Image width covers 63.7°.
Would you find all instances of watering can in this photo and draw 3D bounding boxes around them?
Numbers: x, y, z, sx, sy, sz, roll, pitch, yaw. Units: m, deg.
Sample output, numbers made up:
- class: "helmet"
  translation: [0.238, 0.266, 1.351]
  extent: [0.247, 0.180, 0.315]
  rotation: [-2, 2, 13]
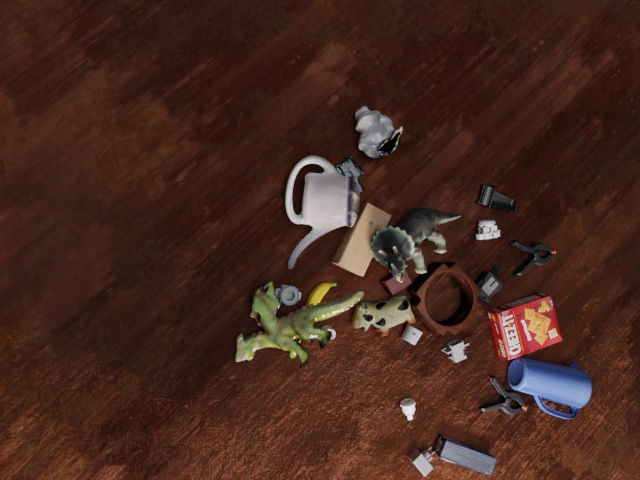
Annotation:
- class: "watering can"
  translation: [0.005, -0.078, 1.548]
  extent: [0.224, 0.104, 0.346]
  rotation: [4, 96, 2]

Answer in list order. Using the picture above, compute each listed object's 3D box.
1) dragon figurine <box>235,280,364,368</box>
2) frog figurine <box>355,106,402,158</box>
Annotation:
- class: "dragon figurine"
  translation: [-0.091, 0.219, 1.477]
  extent: [0.242, 0.123, 0.407]
  rotation: [41, 102, -7]
- class: "frog figurine"
  translation: [0.165, -0.337, 1.616]
  extent: [0.161, 0.121, 0.137]
  rotation: [40, 89, 26]
